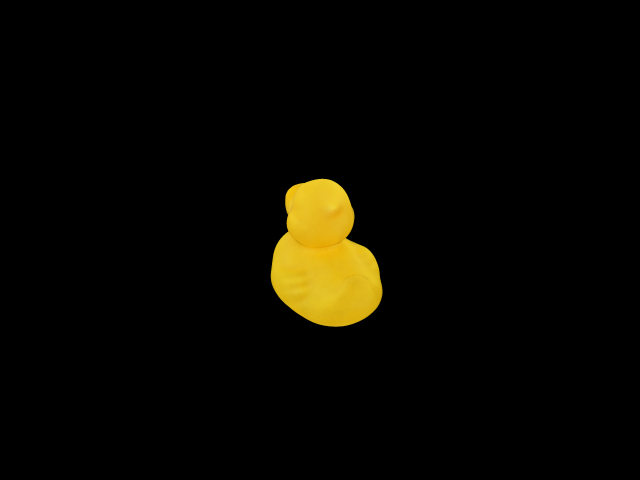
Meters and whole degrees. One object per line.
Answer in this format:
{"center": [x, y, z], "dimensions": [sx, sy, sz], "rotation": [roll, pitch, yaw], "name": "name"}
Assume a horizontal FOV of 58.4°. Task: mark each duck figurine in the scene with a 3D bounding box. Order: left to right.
{"center": [0.004, 0.001, 0.400], "dimensions": [0.078, 0.086, 0.104], "rotation": [-17, 41, -20], "name": "duck figurine"}
